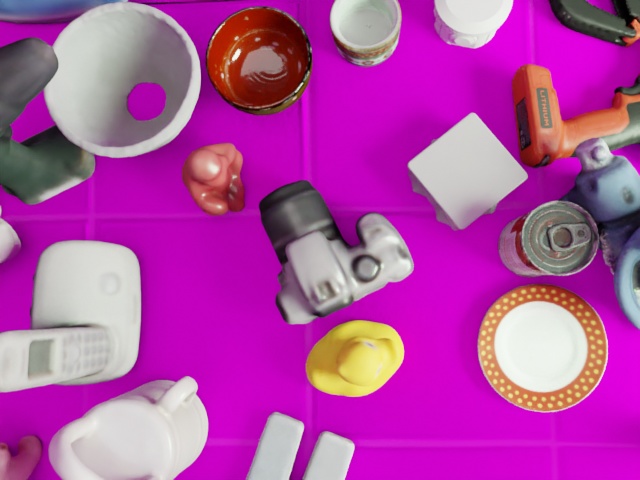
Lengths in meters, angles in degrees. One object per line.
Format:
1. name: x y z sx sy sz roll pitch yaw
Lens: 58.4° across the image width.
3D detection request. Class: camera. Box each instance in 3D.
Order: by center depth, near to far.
1. camera: 0.005 0.002 0.579 0.143 0.101 0.137 -26 83 2

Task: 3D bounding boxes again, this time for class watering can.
1. watering can: -0.181 0.201 0.528 0.101 0.194 0.173 19 86 6

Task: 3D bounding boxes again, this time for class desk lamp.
1. desk lamp: -0.053 0.281 0.501 0.118 0.213 0.203 18 86 6

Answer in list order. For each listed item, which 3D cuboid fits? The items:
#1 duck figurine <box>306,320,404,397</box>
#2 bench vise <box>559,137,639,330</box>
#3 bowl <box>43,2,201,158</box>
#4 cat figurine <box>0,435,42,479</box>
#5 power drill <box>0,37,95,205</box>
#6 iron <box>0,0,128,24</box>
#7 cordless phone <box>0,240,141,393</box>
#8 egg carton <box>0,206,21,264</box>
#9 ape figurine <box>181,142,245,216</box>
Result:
1. duck figurine: 0.034 0.122 0.574 0.104 0.086 0.077 -19 83 3
2. bench vise: 0.292 0.005 0.497 0.207 0.220 0.121 41 89 7
3. bowl: -0.204 -0.164 0.624 0.167 0.075 0.167 0 85 4
4. cat figurine: -0.335 0.249 0.574 0.067 0.118 0.128 -20 83 3
5. power drill: -0.314 -0.100 0.559 0.229 0.208 0.075 -27 83 2
6. iron: -0.325 -0.315 0.613 0.258 0.141 0.119 -10 84 3
7. cordless phone: -0.248 0.071 0.550 0.094 0.185 0.148 -3 84 4
8. egg carton: -0.410 0.008 0.626 0.150 0.069 0.107 -34 83 1
9. ape figurine: -0.114 -0.070 0.599 0.076 0.092 0.078 33 88 7
